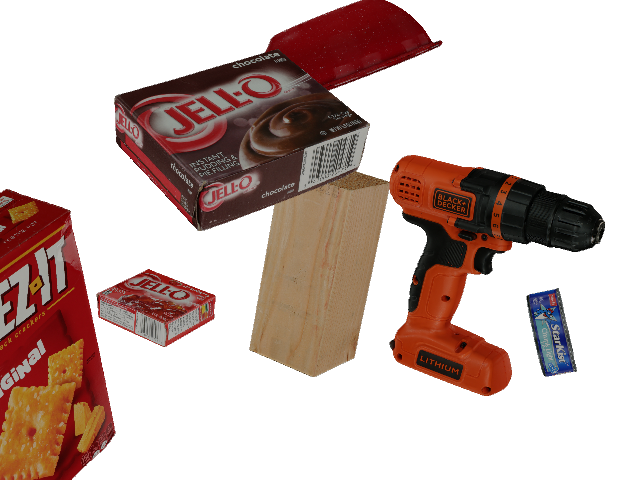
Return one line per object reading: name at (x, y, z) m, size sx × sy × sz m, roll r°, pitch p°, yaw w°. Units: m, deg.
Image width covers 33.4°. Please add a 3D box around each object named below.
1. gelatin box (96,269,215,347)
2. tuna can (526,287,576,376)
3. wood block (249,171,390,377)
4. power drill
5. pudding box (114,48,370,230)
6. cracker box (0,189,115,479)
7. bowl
gelatin box at (-0.157, 0.062, 1.021) m, size 0.089 × 0.030 × 0.073 m, roll 20°, pitch 28°, yaw 29°
tuna can at (0.232, 0.092, 1.071) m, size 0.034 × 0.086 × 0.086 m, roll -12°, pitch -3°, yaw 12°
wood block at (-0.002, 0.028, 1.151) m, size 0.090 × 0.206 × 0.090 m, roll 19°, pitch 18°, yaw 27°
power drill at (0.136, 0.032, 0.897) m, size 0.185 × 0.188 × 0.057 m, roll 19°, pitch 24°, yaw 30°
pudding box at (-0.044, -0.059, 0.592) m, size 0.113 × 0.039 × 0.090 m, roll -21°, pitch 49°, yaw -32°
cracker box at (-0.229, 0.099, 0.740) m, size 0.072 × 0.214 × 0.164 m, roll 15°, pitch 37°, yaw 26°
bowl at (0.012, -0.153, 0.856) m, size 0.162 × 0.055 × 0.162 m, roll -21°, pitch 8°, yaw 3°
